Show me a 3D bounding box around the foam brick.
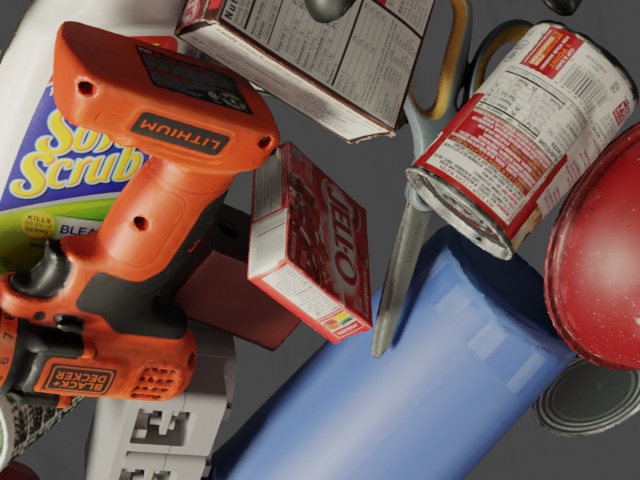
[{"bbox_3d":[-0.047,0.019,0.611,0.078,0.053,0.051,23,121,-30],"label":"foam brick"}]

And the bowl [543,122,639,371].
[{"bbox_3d":[0.201,0.011,0.561,0.162,0.055,0.162,-8,117,-17],"label":"bowl"}]

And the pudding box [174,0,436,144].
[{"bbox_3d":[-0.002,-0.108,0.487,0.113,0.090,0.039,27,164,-33],"label":"pudding box"}]

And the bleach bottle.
[{"bbox_3d":[-0.118,-0.069,0.517,0.102,0.068,0.251,8,125,-22],"label":"bleach bottle"}]

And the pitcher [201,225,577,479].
[{"bbox_3d":[0.047,0.109,0.669,0.145,0.149,0.243,34,113,-15],"label":"pitcher"}]

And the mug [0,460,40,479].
[{"bbox_3d":[-0.237,0.170,0.674,0.117,0.093,0.081,2,158,33],"label":"mug"}]

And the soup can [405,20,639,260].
[{"bbox_3d":[0.101,-0.050,0.532,0.102,0.069,0.068,-49,126,-4],"label":"soup can"}]

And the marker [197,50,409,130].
[{"bbox_3d":[-0.005,-0.079,0.561,0.121,0.020,0.020,12,125,-21],"label":"marker"}]

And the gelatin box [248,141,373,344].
[{"bbox_3d":[-0.004,0.001,0.580,0.030,0.089,0.073,-28,131,27],"label":"gelatin box"}]

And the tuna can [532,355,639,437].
[{"bbox_3d":[0.184,0.095,0.737,0.086,0.034,0.086,-6,130,-7],"label":"tuna can"}]

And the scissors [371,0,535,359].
[{"bbox_3d":[0.074,-0.035,0.574,0.096,0.016,0.202,-7,110,-21],"label":"scissors"}]

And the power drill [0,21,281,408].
[{"bbox_3d":[-0.116,-0.003,0.490,0.184,0.057,0.188,11,124,-35],"label":"power drill"}]

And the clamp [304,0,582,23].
[{"bbox_3d":[0.068,-0.186,0.448,0.164,0.036,0.210,-17,127,-32],"label":"clamp"}]
